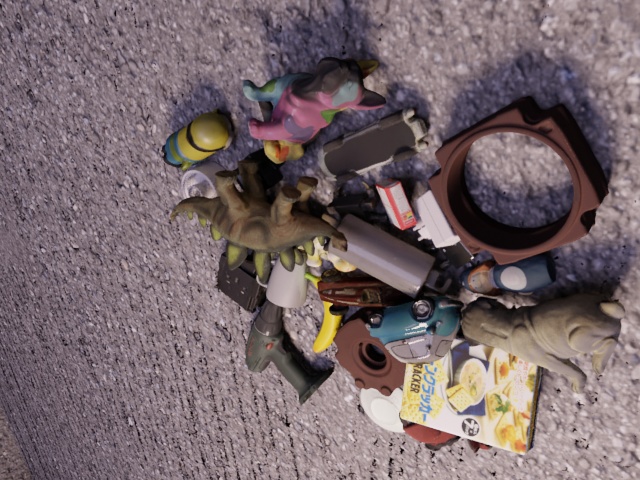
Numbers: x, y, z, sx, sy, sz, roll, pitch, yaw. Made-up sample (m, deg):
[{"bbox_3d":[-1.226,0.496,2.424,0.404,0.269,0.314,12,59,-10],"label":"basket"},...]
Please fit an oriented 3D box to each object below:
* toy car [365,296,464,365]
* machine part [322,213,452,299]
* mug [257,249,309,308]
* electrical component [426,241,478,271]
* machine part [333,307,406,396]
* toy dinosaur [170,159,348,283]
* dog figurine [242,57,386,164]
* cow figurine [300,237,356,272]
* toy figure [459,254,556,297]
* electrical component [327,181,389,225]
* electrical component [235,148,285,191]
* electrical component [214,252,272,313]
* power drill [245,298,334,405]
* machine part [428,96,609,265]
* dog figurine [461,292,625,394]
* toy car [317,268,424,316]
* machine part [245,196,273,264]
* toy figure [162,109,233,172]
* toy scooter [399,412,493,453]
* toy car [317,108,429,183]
[{"bbox_3d":[0.160,0.153,0.882,0.162,0.109,0.103,-20,68,27],"label":"toy car"},{"bbox_3d":[0.103,0.026,0.899,0.243,0.079,0.079,29,127,11],"label":"machine part"},{"bbox_3d":[-0.070,0.065,1.074,0.110,0.081,0.107,20,113,14],"label":"mug"},{"bbox_3d":[0.221,0.011,0.877,0.063,0.021,0.094,51,132,2],"label":"electrical component"},{"bbox_3d":[0.109,0.215,1.043,0.180,0.056,0.179,15,120,28],"label":"machine part"},{"bbox_3d":[-0.132,-0.037,0.967,0.472,0.105,0.198,20,121,38],"label":"toy dinosaur"},{"bbox_3d":[-0.002,-0.212,0.863,0.219,0.191,0.108,-11,69,14],"label":"dog figurine"},{"bbox_3d":[0.000,-0.003,0.998,0.168,0.068,0.098,17,116,26],"label":"cow figurine"},{"bbox_3d":[0.283,0.055,0.837,0.155,0.057,0.064,-15,66,41],"label":"toy figure"},{"bbox_3d":[0.064,-0.060,0.939,0.102,0.045,0.078,-8,137,40],"label":"electrical component"},{"bbox_3d":[-0.108,-0.131,1.017,0.119,0.048,0.074,-27,98,43],"label":"electrical component"},{"bbox_3d":[-0.162,0.076,1.157,0.115,0.058,0.134,31,128,16],"label":"electrical component"},{"bbox_3d":[-0.073,0.249,1.172,0.207,0.086,0.232,38,131,8],"label":"power drill"},{"bbox_3d":[0.272,-0.078,0.753,0.201,0.087,0.201,-27,96,41],"label":"machine part"},{"bbox_3d":[0.314,0.115,0.781,0.191,0.121,0.172,22,125,12],"label":"dog figurine"},{"bbox_3d":[0.087,0.097,0.980,0.202,0.053,0.089,-3,116,22],"label":"toy car"},{"bbox_3d":[-0.117,-0.013,1.069,0.084,0.039,0.139,36,105,8],"label":"machine part"},{"bbox_3d":[-0.246,-0.189,1.054,0.180,0.089,0.082,-15,110,37],"label":"toy figure"},{"bbox_3d":[0.243,0.346,1.006,0.184,0.075,0.135,-40,86,37],"label":"toy scooter"},{"bbox_3d":[0.082,-0.150,0.868,0.202,0.056,0.073,-16,103,37],"label":"toy car"}]
